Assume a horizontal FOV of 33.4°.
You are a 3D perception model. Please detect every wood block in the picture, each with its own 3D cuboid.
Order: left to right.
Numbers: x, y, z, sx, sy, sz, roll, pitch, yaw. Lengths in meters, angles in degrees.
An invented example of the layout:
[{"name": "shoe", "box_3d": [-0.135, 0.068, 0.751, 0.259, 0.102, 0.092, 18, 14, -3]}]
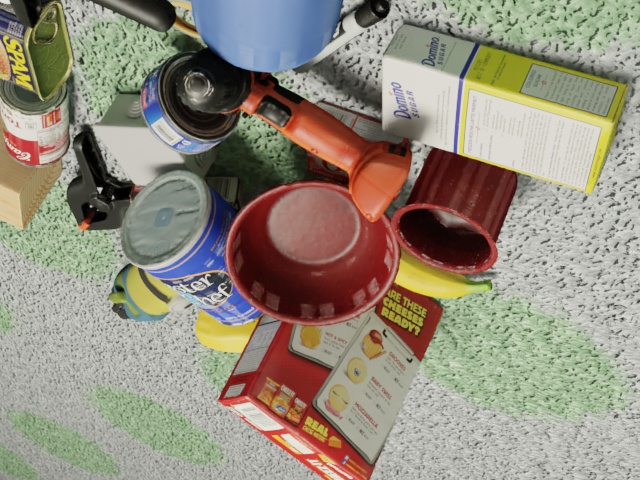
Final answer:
[{"name": "wood block", "box_3d": [-0.399, -0.107, 1.178, 0.206, 0.090, 0.090, 25, 152, 1]}]

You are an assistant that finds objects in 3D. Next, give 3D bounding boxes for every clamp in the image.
[{"name": "clamp", "box_3d": [-0.230, -0.213, 0.800, 0.165, 0.036, 0.209, 5, 162, 39]}, {"name": "clamp", "box_3d": [-0.228, -0.049, 1.190, 0.120, 0.039, 0.172, 32, 150, -3]}]

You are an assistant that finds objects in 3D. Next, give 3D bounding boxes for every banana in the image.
[{"name": "banana", "box_3d": [0.073, 0.006, 1.046, 0.197, 0.037, 0.070, 31, 130, -12]}]

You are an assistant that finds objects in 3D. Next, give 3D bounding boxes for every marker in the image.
[{"name": "marker", "box_3d": [0.014, -0.160, 0.836, 0.020, 0.020, 0.121, 38, 149, -20]}]

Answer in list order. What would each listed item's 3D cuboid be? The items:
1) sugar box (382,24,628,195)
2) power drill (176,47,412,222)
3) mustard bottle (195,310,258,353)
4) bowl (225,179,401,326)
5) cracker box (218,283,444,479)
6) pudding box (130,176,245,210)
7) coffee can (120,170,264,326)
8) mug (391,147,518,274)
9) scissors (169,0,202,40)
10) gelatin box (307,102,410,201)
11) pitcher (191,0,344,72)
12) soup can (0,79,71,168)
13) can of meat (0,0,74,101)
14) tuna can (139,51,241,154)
[{"name": "sugar box", "box_3d": [0.135, -0.100, 0.813, 0.176, 0.048, 0.093, 21, 151, 16]}, {"name": "power drill", "box_3d": [-0.018, -0.090, 0.833, 0.187, 0.057, 0.184, 35, -165, -1]}, {"name": "mustard bottle", "box_3d": [-0.039, 0.100, 1.219, 0.192, 0.096, 0.058, 16, 149, 17]}, {"name": "bowl", "box_3d": [-0.007, 0.001, 0.990, 0.162, 0.055, 0.162, 0, 124, 0]}, {"name": "cracker box", "box_3d": [0.014, 0.116, 1.081, 0.164, 0.213, 0.072, 39, 150, -22]}, {"name": "pudding box", "box_3d": [-0.134, -0.027, 1.122, 0.113, 0.039, 0.090, 3, 147, 9]}, {"name": "coffee can", "box_3d": [-0.110, 0.010, 1.037, 0.103, 0.102, 0.140, 3, 155, 36]}, {"name": "mug", "box_3d": [0.119, -0.024, 0.908, 0.093, 0.081, 0.117, 13, 148, 23]}, {"name": "scissors", "box_3d": [-0.145, -0.213, 0.841, 0.201, 0.016, 0.096, 23, 146, -21]}, {"name": "gelatin box", "box_3d": [0.033, -0.077, 0.944, 0.089, 0.030, 0.073, 20, 151, 11]}, {"name": "pitcher", "box_3d": [-0.021, -0.211, 0.675, 0.145, 0.149, 0.243, -14, 156, -12]}, {"name": "soup can", "box_3d": [-0.287, -0.128, 1.078, 0.068, 0.068, 0.102, 25, 151, 1]}, {"name": "can of meat", "box_3d": [-0.285, -0.189, 0.992, 0.084, 0.057, 0.102, 23, 151, 10]}, {"name": "tuna can", "box_3d": [-0.112, -0.121, 0.933, 0.086, 0.086, 0.034, 39, 147, -21]}]
